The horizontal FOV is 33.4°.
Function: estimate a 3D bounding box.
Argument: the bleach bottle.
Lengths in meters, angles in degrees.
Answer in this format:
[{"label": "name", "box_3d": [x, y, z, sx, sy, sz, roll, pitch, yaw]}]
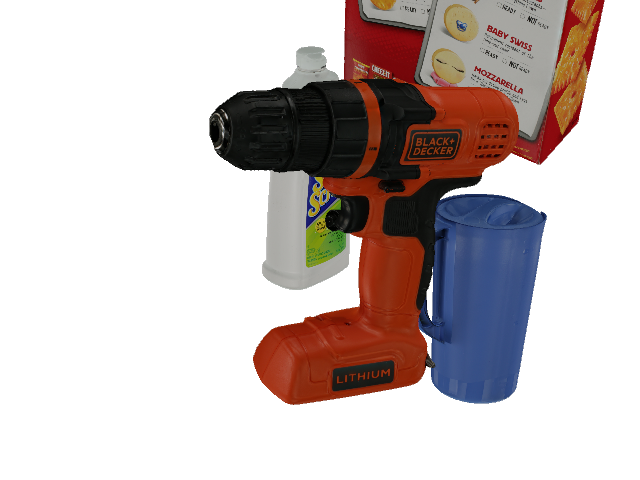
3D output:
[{"label": "bleach bottle", "box_3d": [-0.015, -0.079, 1.142, 0.068, 0.251, 0.102, 22, 33, 39]}]

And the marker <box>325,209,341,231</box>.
[{"label": "marker", "box_3d": [0.045, -0.022, 0.951, 0.020, 0.020, 0.120, 0, 6, 40]}]

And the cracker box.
[{"label": "cracker box", "box_3d": [0.101, -0.175, 0.698, 0.164, 0.214, 0.072, 26, 49, 25]}]

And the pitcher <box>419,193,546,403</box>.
[{"label": "pitcher", "box_3d": [0.187, 0.073, 1.302, 0.149, 0.243, 0.144, 7, 20, 13]}]

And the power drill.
[{"label": "power drill", "box_3d": [0.015, 0.000, 0.597, 0.184, 0.188, 0.057, -4, 31, -28]}]
